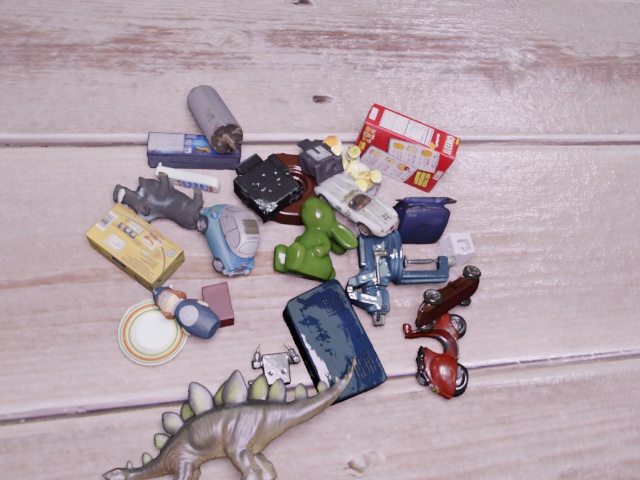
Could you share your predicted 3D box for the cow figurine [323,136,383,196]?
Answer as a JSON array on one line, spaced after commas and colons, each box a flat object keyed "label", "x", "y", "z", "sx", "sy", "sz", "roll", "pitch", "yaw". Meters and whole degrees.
[{"label": "cow figurine", "x": 0.072, "y": -0.167, "z": 1.241, "sx": 0.068, "sy": 0.098, "sz": 0.167, "roll": -38, "pitch": 73, "yaw": -5}]

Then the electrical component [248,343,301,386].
[{"label": "electrical component", "x": -0.089, "y": 0.244, "z": 1.047, "sx": 0.102, "sy": 0.045, "sz": 0.078, "roll": 2, "pitch": 64, "yaw": -11}]

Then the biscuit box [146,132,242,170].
[{"label": "biscuit box", "x": -0.278, "y": -0.196, "z": 1.198, "sx": 0.203, "sy": 0.062, "sz": 0.059, "roll": 1, "pitch": 65, "yaw": -12}]

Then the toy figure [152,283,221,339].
[{"label": "toy figure", "x": -0.261, "y": 0.131, "z": 1.021, "sx": 0.155, "sy": 0.057, "sz": 0.064, "roll": 28, "pitch": 54, "yaw": 15}]

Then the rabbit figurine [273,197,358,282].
[{"label": "rabbit figurine", "x": -0.002, "y": -0.003, "z": 1.122, "sx": 0.159, "sy": 0.121, "sz": 0.170, "roll": 15, "pitch": 79, "yaw": -16}]

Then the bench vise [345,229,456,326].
[{"label": "bench vise", "x": 0.172, "y": 0.071, "z": 1.138, "sx": 0.241, "sy": 0.128, "sz": 0.224, "roll": -2, "pitch": 62, "yaw": -3}]

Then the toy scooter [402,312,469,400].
[{"label": "toy scooter", "x": 0.233, "y": 0.229, "z": 1.105, "sx": 0.135, "sy": 0.075, "sz": 0.184, "roll": 12, "pitch": 61, "yaw": -7}]

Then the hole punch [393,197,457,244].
[{"label": "hole punch", "x": 0.226, "y": -0.045, "z": 1.210, "sx": 0.142, "sy": 0.115, "sz": 0.092, "roll": 3, "pitch": 74, "yaw": -10}]

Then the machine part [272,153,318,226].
[{"label": "machine part", "x": -0.061, "y": -0.117, "z": 1.212, "sx": 0.179, "sy": 0.056, "sz": 0.179, "roll": 4, "pitch": 66, "yaw": -9}]

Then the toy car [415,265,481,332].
[{"label": "toy car", "x": 0.261, "y": 0.118, "z": 1.109, "sx": 0.202, "sy": 0.089, "sz": 0.053, "roll": -23, "pitch": 47, "yaw": -36}]

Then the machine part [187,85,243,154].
[{"label": "machine part", "x": -0.230, "y": -0.264, "z": 1.169, "sx": 0.079, "sy": 0.079, "sz": 0.243, "roll": -18, "pitch": 49, "yaw": -19}]

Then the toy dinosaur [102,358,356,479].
[{"label": "toy dinosaur", "x": -0.144, "y": 0.334, "z": 0.948, "sx": 0.472, "sy": 0.105, "sz": 0.198, "roll": -13, "pitch": 68, "yaw": -9}]

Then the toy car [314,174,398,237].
[{"label": "toy car", "x": 0.074, "y": -0.077, "z": 1.141, "sx": 0.202, "sy": 0.056, "sz": 0.073, "roll": 37, "pitch": 63, "yaw": 26}]

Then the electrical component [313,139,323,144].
[{"label": "electrical component", "x": 0.004, "y": -0.208, "z": 1.284, "sx": 0.094, "sy": 0.021, "sz": 0.063, "roll": 3, "pitch": 66, "yaw": -11}]

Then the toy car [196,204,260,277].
[{"label": "toy car", "x": -0.175, "y": -0.012, "z": 1.098, "sx": 0.109, "sy": 0.103, "sz": 0.161, "roll": 1, "pitch": 62, "yaw": -49}]

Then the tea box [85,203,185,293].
[{"label": "tea box", "x": -0.368, "y": 0.016, "z": 1.079, "sx": 0.170, "sy": 0.068, "sz": 0.098, "roll": 37, "pitch": 64, "yaw": 5}]

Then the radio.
[{"label": "radio", "x": 0.024, "y": 0.205, "z": 1.075, "sx": 0.131, "sy": 0.073, "sz": 0.230, "roll": -21, "pitch": 70, "yaw": -19}]

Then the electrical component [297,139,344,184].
[{"label": "electrical component", "x": -0.009, "y": -0.178, "z": 1.185, "sx": 0.075, "sy": 0.047, "sz": 0.119, "roll": -28, "pitch": 42, "yaw": -22}]

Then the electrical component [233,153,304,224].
[{"label": "electrical component", "x": -0.118, "y": -0.117, "z": 1.141, "sx": 0.115, "sy": 0.058, "sz": 0.134, "roll": -39, "pitch": 78, "yaw": -23}]

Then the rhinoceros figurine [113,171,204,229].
[{"label": "rhinoceros figurine", "x": -0.336, "y": -0.079, "z": 1.133, "sx": 0.190, "sy": 0.073, "sz": 0.112, "roll": 19, "pitch": 74, "yaw": -5}]
